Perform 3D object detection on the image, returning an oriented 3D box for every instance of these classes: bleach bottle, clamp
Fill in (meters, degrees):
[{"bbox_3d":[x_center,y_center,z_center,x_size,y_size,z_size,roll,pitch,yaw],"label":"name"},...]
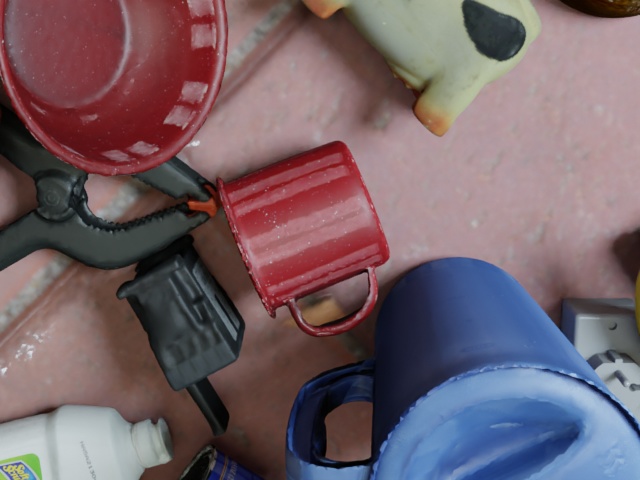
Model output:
[{"bbox_3d":[-0.217,0.176,0.710,0.251,0.068,0.102,-18,105,2],"label":"bleach bottle"},{"bbox_3d":[-0.169,-0.021,0.672,0.210,0.036,0.165,11,106,2],"label":"clamp"}]

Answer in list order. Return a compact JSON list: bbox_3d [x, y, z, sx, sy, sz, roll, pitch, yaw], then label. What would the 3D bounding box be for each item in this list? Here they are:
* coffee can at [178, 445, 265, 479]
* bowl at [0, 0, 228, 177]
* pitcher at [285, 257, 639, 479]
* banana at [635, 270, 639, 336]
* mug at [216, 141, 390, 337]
[{"bbox_3d":[-0.040,0.214,0.697,0.140,0.103,0.103,34,102,-8],"label":"coffee can"},{"bbox_3d":[-0.129,-0.119,0.611,0.055,0.161,0.162,10,109,41],"label":"bowl"},{"bbox_3d":[0.078,0.090,0.592,0.149,0.243,0.145,42,101,-9],"label":"pitcher"},{"bbox_3d":[0.237,0.075,0.646,0.070,0.037,0.197,-28,114,37],"label":"banana"},{"bbox_3d":[-0.004,0.001,0.644,0.081,0.093,0.117,-22,73,0],"label":"mug"}]
